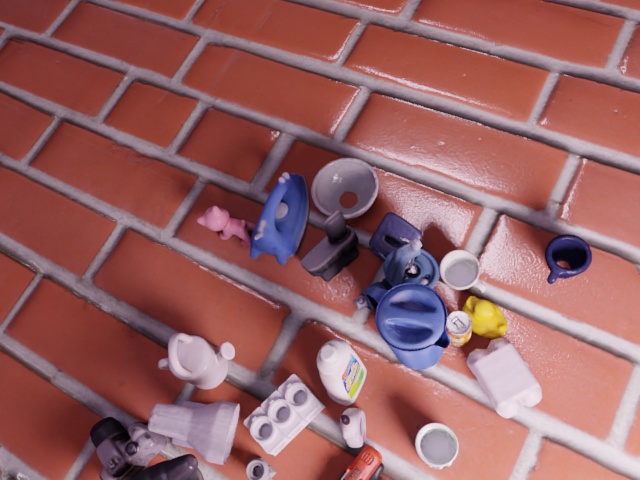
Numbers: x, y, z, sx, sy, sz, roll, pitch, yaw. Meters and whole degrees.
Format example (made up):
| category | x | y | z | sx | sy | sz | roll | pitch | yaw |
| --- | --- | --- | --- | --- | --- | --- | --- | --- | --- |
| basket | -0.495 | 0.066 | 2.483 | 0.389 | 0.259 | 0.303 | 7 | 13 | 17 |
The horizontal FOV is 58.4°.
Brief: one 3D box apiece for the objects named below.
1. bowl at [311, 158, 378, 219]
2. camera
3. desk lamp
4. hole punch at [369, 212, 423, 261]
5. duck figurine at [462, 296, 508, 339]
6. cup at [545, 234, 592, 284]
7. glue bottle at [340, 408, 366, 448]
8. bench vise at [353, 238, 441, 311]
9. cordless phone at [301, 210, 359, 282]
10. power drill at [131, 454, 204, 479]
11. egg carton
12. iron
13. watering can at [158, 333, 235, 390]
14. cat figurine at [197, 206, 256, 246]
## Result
| category | x | y | z | sx | sy | sz | roll | pitch | yaw |
| --- | --- | --- | --- | --- | --- | --- | --- | --- | --- |
| bowl | 0.066 | -0.116 | 1.415 | 0.167 | 0.075 | 0.167 | -5 | 65 | 11 |
| camera | -0.440 | 0.448 | 1.264 | 0.143 | 0.101 | 0.136 | -44 | 64 | -8 |
| desk lamp | -0.246 | 0.389 | 1.182 | 0.202 | 0.214 | 0.118 | 6 | 68 | 16 |
| hole punch | 0.176 | 0.006 | 1.326 | 0.108 | 0.091 | 0.101 | 36 | 78 | 25 |
| duck figurine | 0.351 | 0.159 | 1.219 | 0.077 | 0.086 | 0.104 | -45 | 64 | -9 |
| cup | 0.517 | 0.057 | 1.222 | 0.091 | 0.095 | 0.118 | 33 | 77 | 24 |
| glue bottle | 0.062 | 0.369 | 1.142 | 0.037 | 0.173 | 0.078 | -6 | 65 | 11 |
| bench vise | 0.170 | 0.085 | 1.219 | 0.121 | 0.220 | 0.207 | 38 | 79 | 25 |
| cordless phone | 0.012 | 0.005 | 1.312 | 0.148 | 0.185 | 0.094 | -45 | 64 | -9 |
| power drill | -0.314 | 0.498 | 1.151 | 0.229 | 0.209 | 0.075 | -28 | 63 | 0 |
| egg carton | 0.376 | 0.279 | 1.168 | 0.107 | 0.069 | 0.150 | -29 | 63 | -1 |
| iron | -0.099 | -0.078 | 1.399 | 0.118 | 0.142 | 0.258 | 11 | 69 | 18 |
| watering can | -0.274 | 0.258 | 1.258 | 0.173 | 0.194 | 0.100 | -31 | 63 | -2 |
| cat figurine | -0.234 | -0.045 | 1.429 | 0.127 | 0.118 | 0.067 | 11 | 69 | 18 |
